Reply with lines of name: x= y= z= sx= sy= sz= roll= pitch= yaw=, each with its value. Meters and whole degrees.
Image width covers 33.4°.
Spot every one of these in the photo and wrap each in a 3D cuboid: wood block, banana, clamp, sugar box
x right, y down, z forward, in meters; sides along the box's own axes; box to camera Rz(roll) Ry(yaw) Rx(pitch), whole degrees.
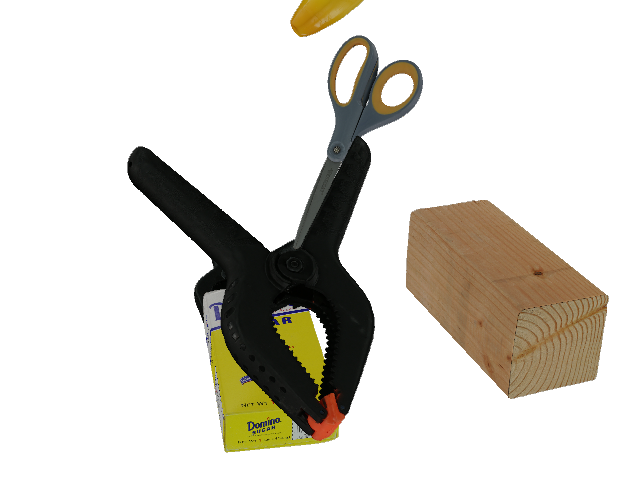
wood block: x=0.165 y=0.046 z=0.991 sx=0.090 sy=0.090 sz=0.206 roll=-9 pitch=28 yaw=-19
banana: x=0.037 y=-0.226 z=0.785 sx=0.070 sy=0.197 sz=0.037 roll=-8 pitch=-41 yaw=40
clamp: x=-0.089 y=0.044 z=1.251 sx=0.120 sy=0.039 sz=0.171 roll=-2 pitch=40 yaw=11
clamp: x=-0.031 y=0.020 z=0.654 sx=0.164 sy=0.210 sz=0.036 roll=1 pitch=-32 yaw=-17
sugar box: x=-0.046 y=0.102 z=0.906 sx=0.093 sy=0.048 sz=0.176 roll=-4 pitch=33 yaw=-11

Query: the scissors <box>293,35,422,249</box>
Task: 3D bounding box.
scissors: x=0.036 y=-0.085 z=0.960 sx=0.096 sy=0.202 sz=0.016 roll=7 pitch=-7 yaw=17
